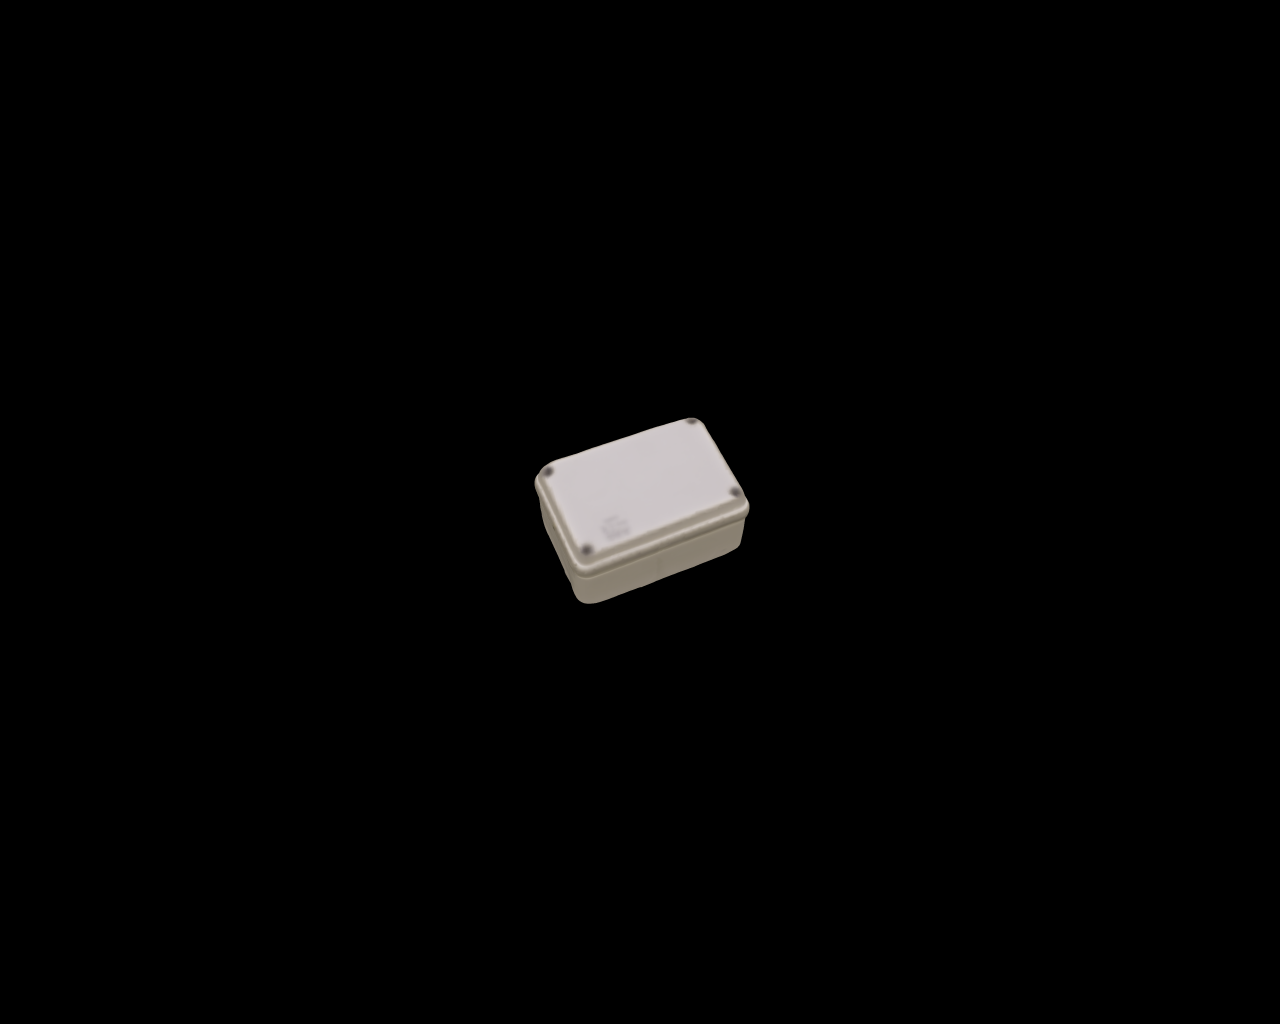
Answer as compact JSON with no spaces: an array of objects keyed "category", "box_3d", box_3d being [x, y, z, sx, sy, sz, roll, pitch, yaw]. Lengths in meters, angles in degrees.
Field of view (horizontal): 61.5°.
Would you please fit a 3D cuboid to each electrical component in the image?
[{"category":"electrical component","box_3d":[0.001,-0.003,0.650,0.113,0.078,0.057,-20,-31,-13]}]
